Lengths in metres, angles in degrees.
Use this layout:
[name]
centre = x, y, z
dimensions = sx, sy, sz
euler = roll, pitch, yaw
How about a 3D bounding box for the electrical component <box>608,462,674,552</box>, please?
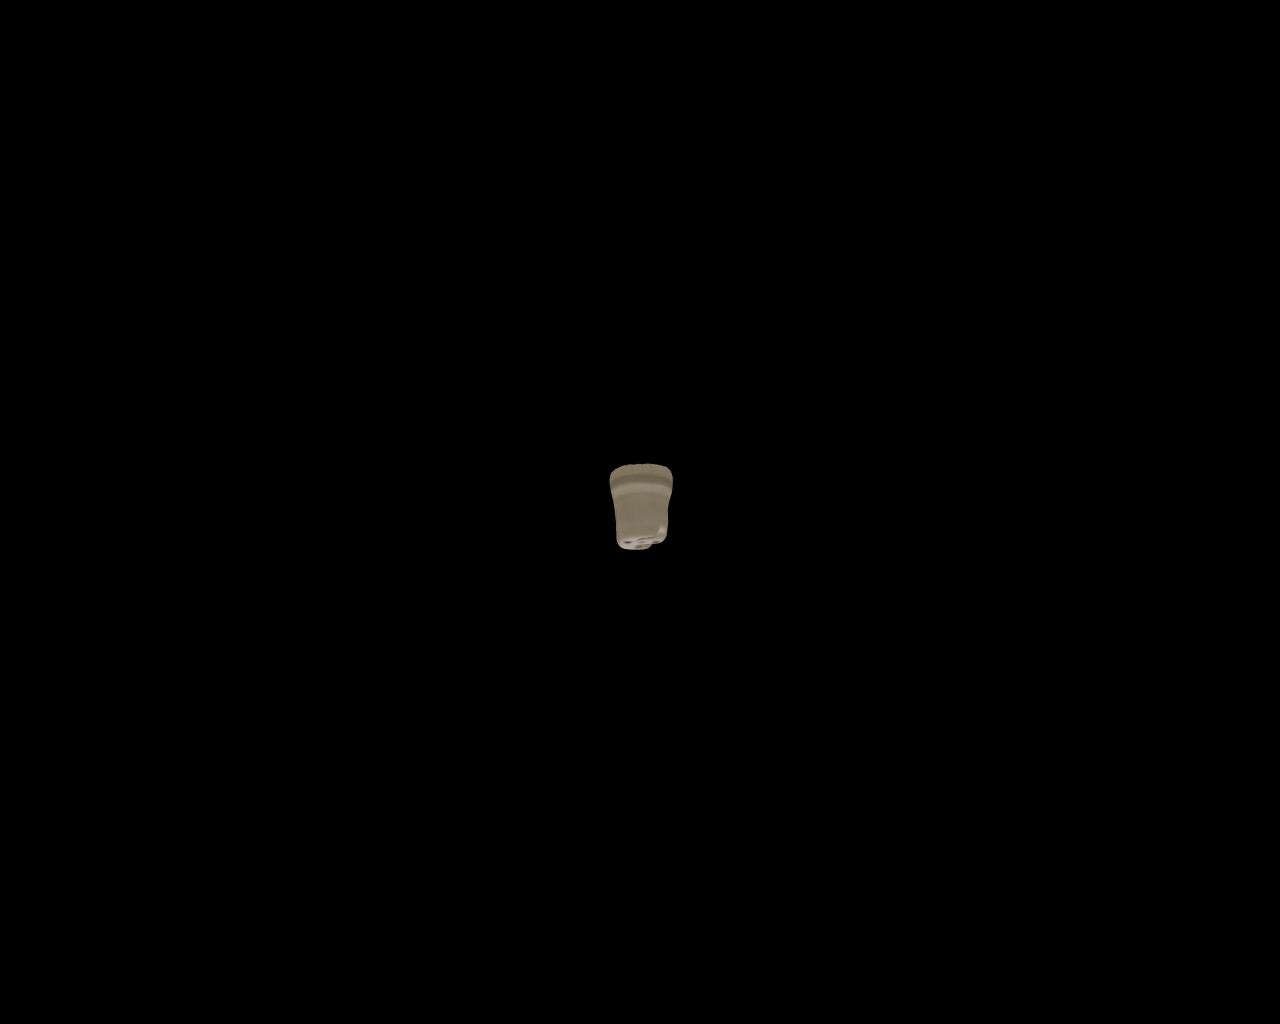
[electrical component]
centre = 0.001, -0.003, 0.650
dimensions = 0.040, 0.046, 0.040
euler = 0, -18, 0
